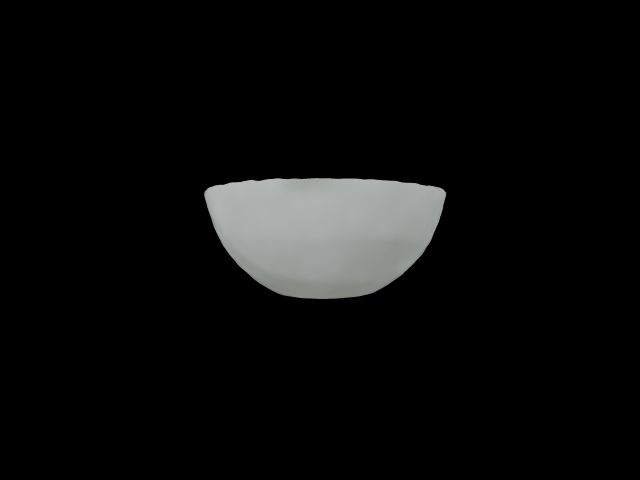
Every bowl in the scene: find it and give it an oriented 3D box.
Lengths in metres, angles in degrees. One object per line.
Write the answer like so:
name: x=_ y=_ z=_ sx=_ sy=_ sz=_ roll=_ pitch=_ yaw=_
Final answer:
bowl: x=0.004 y=0.001 z=0.400 sx=0.167 sy=0.075 sz=0.167 roll=0 pitch=0 yaw=0
